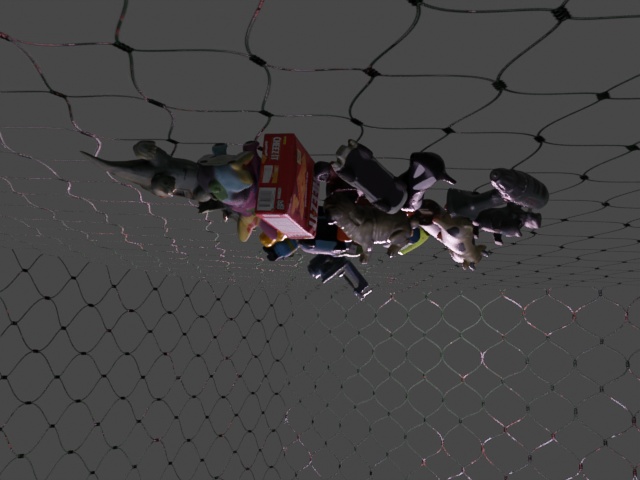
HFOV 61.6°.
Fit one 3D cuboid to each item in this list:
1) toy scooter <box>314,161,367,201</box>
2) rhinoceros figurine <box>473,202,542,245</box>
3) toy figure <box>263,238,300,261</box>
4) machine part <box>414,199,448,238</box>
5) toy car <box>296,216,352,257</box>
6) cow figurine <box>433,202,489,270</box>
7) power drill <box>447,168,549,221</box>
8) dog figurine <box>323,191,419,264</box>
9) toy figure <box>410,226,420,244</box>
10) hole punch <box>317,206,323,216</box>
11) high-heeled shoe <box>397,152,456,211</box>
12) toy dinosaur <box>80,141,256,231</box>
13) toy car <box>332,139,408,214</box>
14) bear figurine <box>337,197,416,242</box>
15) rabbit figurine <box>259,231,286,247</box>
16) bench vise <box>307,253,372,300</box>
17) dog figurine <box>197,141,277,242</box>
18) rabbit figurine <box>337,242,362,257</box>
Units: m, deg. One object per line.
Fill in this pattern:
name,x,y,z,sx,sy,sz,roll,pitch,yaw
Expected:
toy scooter,0.071,-0.128,1.193,0.135,0.075,0.183,-1,163,14
rhinoceros figurine,0.470,-0.050,1.383,0.191,0.112,0.073,10,147,43
toy figure,-0.082,-0.005,1.601,0.089,0.180,0.082,34,153,27
machine part,0.314,-0.054,1.468,0.079,0.079,0.243,-3,167,29
toy car,-0.003,-0.004,1.432,0.161,0.109,0.103,0,155,-27
cow figurine,0.368,-0.002,1.393,0.127,0.085,0.194,42,169,33
power drill,0.391,-0.107,1.221,0.232,0.086,0.207,8,160,-36
dog figurine,0.113,-0.051,1.170,0.172,0.121,0.190,-30,142,6
toy figure,0.224,-0.057,1.443,0.064,0.058,0.154,24,151,53
hole punch,0.028,-0.036,1.534,0.142,0.115,0.092,23,-152,28
high-heeled shoe,0.177,-0.127,1.164,0.145,0.086,0.249,19,159,-35
toy dinosaur,-0.315,-0.133,1.184,0.405,0.131,0.192,16,164,-25
toy car,0.103,-0.124,1.085,0.201,0.073,0.056,36,180,-33
bear figurine,0.148,-0.064,1.348,0.196,0.131,0.120,8,-149,13
rabbit figurine,-0.118,-0.055,1.474,0.162,0.122,0.173,-6,167,15
bench vise,0.086,0.087,1.803,0.224,0.240,0.129,-38,178,-25
dog figurine,-0.156,-0.082,1.088,0.109,0.219,0.191,-6,-152,14
rabbit figurine,0.078,-0.018,1.702,0.159,0.121,0.170,2,-170,-35
